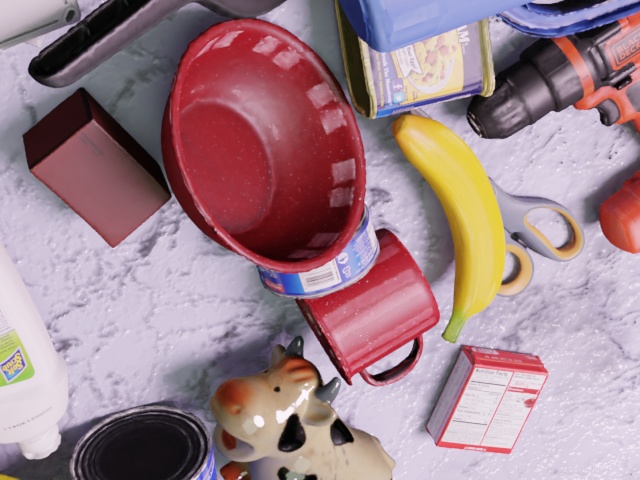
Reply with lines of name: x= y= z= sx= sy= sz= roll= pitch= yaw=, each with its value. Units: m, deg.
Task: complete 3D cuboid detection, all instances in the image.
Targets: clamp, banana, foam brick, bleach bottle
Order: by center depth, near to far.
clamp: x=-0.062 y=-0.175 z=0.582 sx=0.209 sy=0.036 sz=0.165 roll=-19 pitch=134 yaw=-37
foam brick: x=-0.140 y=-0.046 z=0.672 sx=0.053 sy=0.051 sz=0.078 roll=-38 pitch=124 yaw=4
bleach bottle: x=-0.238 y=0.054 z=0.694 sx=0.102 sy=0.068 sz=0.251 roll=-21 pitch=126 yaw=-5
banana: x=0.098 y=-0.016 z=0.750 sx=0.069 sy=0.037 sz=0.198 roll=-46 pitch=133 yaw=-34

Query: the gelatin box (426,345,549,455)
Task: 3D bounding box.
gelatin box: x=0.138 y=0.133 z=0.886 sx=0.073 sy=0.030 sz=0.089 roll=9 pitch=116 yaw=-22

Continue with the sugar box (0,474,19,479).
sugar box: x=-0.217 y=0.211 z=0.748 sx=0.176 sy=0.048 sz=0.093 roll=11 pitch=124 yaw=20

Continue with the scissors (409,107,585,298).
scissors: x=0.116 y=-0.019 z=0.796 sx=0.201 sy=0.016 sz=0.096 roll=26 pitch=109 yaw=-29

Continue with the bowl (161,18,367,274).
bowl: x=-0.044 y=-0.053 z=0.667 sx=0.055 sy=0.162 sz=0.162 roll=-17 pitch=137 yaw=43

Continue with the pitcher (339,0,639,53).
pitcher: x=0.122 y=-0.187 z=0.586 sx=0.243 sy=0.145 sz=0.149 roll=-23 pitch=91 yaw=-1

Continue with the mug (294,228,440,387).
mug: x=0.037 y=0.054 z=0.767 sx=0.081 sy=0.093 sz=0.117 roll=-30 pitch=113 yaw=-6

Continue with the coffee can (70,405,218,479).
coffee can: x=-0.122 y=0.210 z=0.799 sx=0.102 sy=0.103 sz=0.140 roll=-13 pitch=123 yaw=-11

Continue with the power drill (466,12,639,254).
power drill: x=0.212 y=-0.080 z=0.767 sx=0.184 sy=0.057 sz=0.187 roll=-33 pitch=124 yaw=2

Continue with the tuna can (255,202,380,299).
tuna can: x=-0.005 y=0.001 z=0.725 sx=0.086 sy=0.086 sz=0.034 roll=-21 pitch=123 yaw=-6

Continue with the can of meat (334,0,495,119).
can of meat: x=0.058 y=-0.133 z=0.677 sx=0.084 sy=0.057 sz=0.102 roll=-14 pitch=113 yaw=-10
